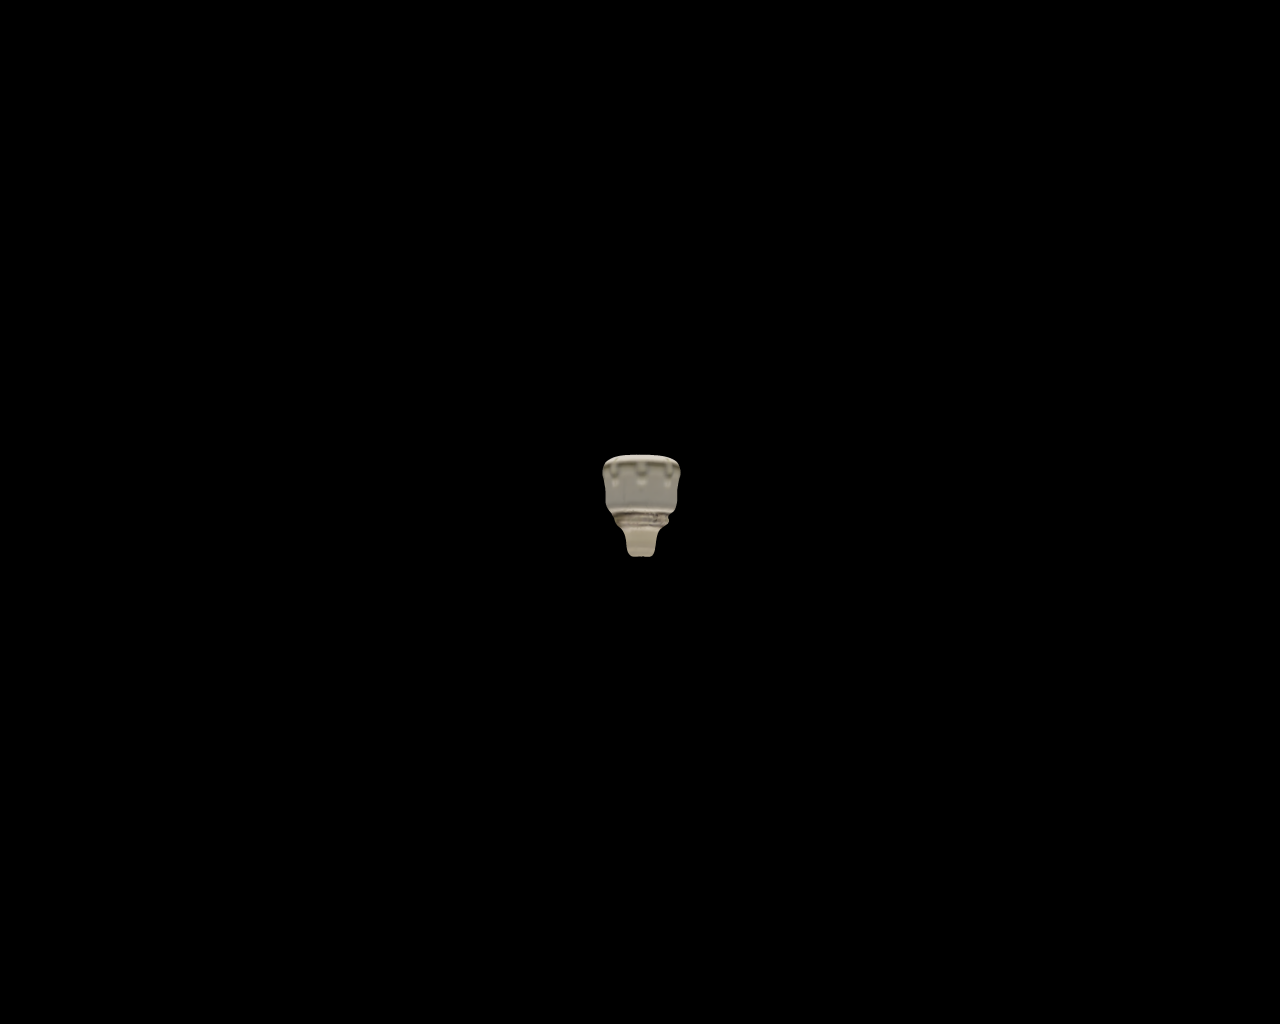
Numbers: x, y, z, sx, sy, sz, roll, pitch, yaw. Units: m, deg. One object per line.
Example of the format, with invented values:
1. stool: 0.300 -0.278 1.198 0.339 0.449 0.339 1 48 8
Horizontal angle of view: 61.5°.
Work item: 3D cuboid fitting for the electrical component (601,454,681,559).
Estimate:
1. electrical component: 0.001 -0.003 0.650 0.048 0.062 0.048 0 -5 0
